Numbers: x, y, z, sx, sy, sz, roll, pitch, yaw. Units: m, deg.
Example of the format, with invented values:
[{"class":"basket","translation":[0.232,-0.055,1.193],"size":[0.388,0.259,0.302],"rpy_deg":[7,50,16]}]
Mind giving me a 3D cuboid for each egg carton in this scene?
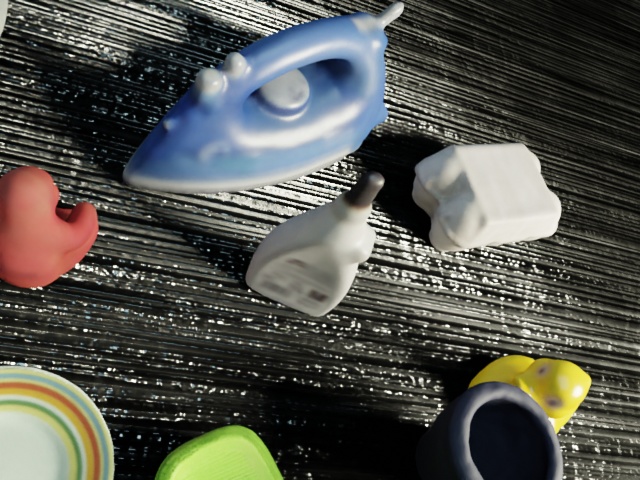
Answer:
[{"class":"egg carton","translation":[0.167,-0.043,0.575],"size":[0.151,0.069,0.107],"rpy_deg":[-8,67,-28]}]

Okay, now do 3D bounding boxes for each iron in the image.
[{"class":"iron","translation":[-0.039,-0.126,0.482],"size":[0.259,0.141,0.118],"rpy_deg":[-29,78,-33]}]

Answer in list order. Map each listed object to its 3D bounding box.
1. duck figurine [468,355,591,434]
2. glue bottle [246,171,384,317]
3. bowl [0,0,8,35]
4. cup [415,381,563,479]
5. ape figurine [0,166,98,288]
[{"class":"duck figurine","translation":[0.189,0.128,0.482],"size":[0.105,0.086,0.077],"rpy_deg":[1,63,-24]},{"class":"glue bottle","translation":[0.004,0.001,0.413],"size":[0.078,0.173,0.037],"rpy_deg":[26,56,-9]},{"class":"bowl","translation":[-0.317,-0.159,0.413],"size":[0.168,0.074,0.167],"rpy_deg":[11,60,-19]},{"class":"cup","translation":[0.106,0.169,0.416],"size":[0.091,0.094,0.118],"rpy_deg":[41,55,1]},{"class":"ape figurine","translation":[-0.192,-0.015,0.382],"size":[0.078,0.092,0.076],"rpy_deg":[22,57,-12]}]
